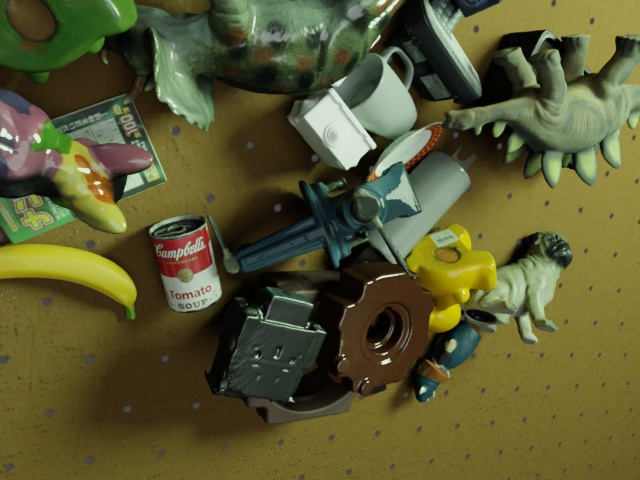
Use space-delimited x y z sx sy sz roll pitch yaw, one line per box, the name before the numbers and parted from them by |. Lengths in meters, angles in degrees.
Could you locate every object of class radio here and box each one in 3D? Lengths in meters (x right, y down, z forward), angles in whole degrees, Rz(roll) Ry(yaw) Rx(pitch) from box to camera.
radio | 0.352 -0.206 0.825 0.229 0.073 0.131 23 96 -31

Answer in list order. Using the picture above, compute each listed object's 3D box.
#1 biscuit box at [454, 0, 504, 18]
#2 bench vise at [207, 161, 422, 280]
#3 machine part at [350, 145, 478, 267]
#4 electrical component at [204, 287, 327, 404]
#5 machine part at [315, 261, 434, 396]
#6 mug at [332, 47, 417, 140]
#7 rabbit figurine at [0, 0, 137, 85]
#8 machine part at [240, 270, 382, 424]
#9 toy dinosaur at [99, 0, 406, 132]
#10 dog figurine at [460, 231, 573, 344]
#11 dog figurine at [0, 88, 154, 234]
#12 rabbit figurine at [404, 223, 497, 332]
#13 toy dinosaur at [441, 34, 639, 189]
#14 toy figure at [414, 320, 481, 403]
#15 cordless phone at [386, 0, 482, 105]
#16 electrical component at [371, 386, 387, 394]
biscuit box | 0.226 -0.366 0.667 0.059 0.063 0.202 46 62 -29
bench vise | -0.005 -0.012 0.648 0.241 0.224 0.128 -22 104 -2
machine part | 0.133 -0.044 0.770 0.243 0.079 0.079 -47 122 -3
electrical component | -0.062 0.123 0.643 0.115 0.058 0.134 15 101 -32
machine part | 0.074 0.113 0.706 0.179 0.056 0.179 -10 109 -32
mug | 0.082 -0.186 0.696 0.107 0.081 0.109 32 89 -45
rabbit figurine | -0.238 -0.211 0.477 0.121 0.170 0.159 35 116 -30
machine part | -0.018 0.145 0.757 0.201 0.087 0.201 0 106 -27
toy dinosaur | -0.032 -0.218 0.568 0.405 0.131 0.192 -7 131 -19
dog figurine | 0.329 0.058 0.915 0.172 0.121 0.190 22 64 -4
dog figurine | -0.271 -0.080 0.481 0.219 0.191 0.108 19 84 -7
rabbit figurine | 0.181 0.086 0.824 0.162 0.122 0.173 -27 137 -17
toy dinosaur | 0.365 -0.180 0.744 0.471 0.105 0.198 -14 120 -21
toy figure | 0.209 0.207 0.912 0.064 0.058 0.154 39 93 -25
cordless phone | 0.188 -0.288 0.713 0.146 0.089 0.184 42 75 -32
electrical component | 0.099 0.203 0.860 0.075 0.048 0.119 -8 110 -24
